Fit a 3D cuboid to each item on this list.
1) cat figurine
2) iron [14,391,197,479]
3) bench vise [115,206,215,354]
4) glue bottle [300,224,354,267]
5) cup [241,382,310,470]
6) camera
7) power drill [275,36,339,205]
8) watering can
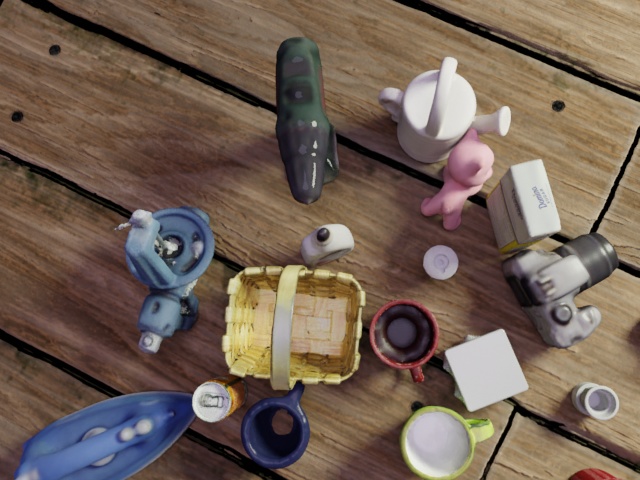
[{"bbox_3d":[0.200,-0.086,0.807,0.067,0.118,0.128,29,85,7],"label":"cat figurine"},{"bbox_3d":[-0.293,0.276,0.777,0.258,0.141,0.118,-25,81,0],"label":"iron"},{"bbox_3d":[-0.202,0.044,0.763,0.121,0.220,0.207,-7,82,3],"label":"bench vise"},{"bbox_3d":[0.007,0.003,0.779,0.078,0.173,0.037,-26,81,0],"label":"glue bottle"},{"bbox_3d":[-0.050,0.245,0.789,0.091,0.095,0.118,26,85,7],"label":"cup"},{"bbox_3d":[0.346,0.059,0.786,0.137,0.101,0.143,-29,81,0],"label":"camera"},{"bbox_3d":[-0.017,-0.143,0.782,0.075,0.208,0.230,-7,82,3],"label":"power drill"},{"bbox_3d":[0.169,-0.180,0.783,0.172,0.194,0.101,-5,82,3],"label":"watering can"}]
